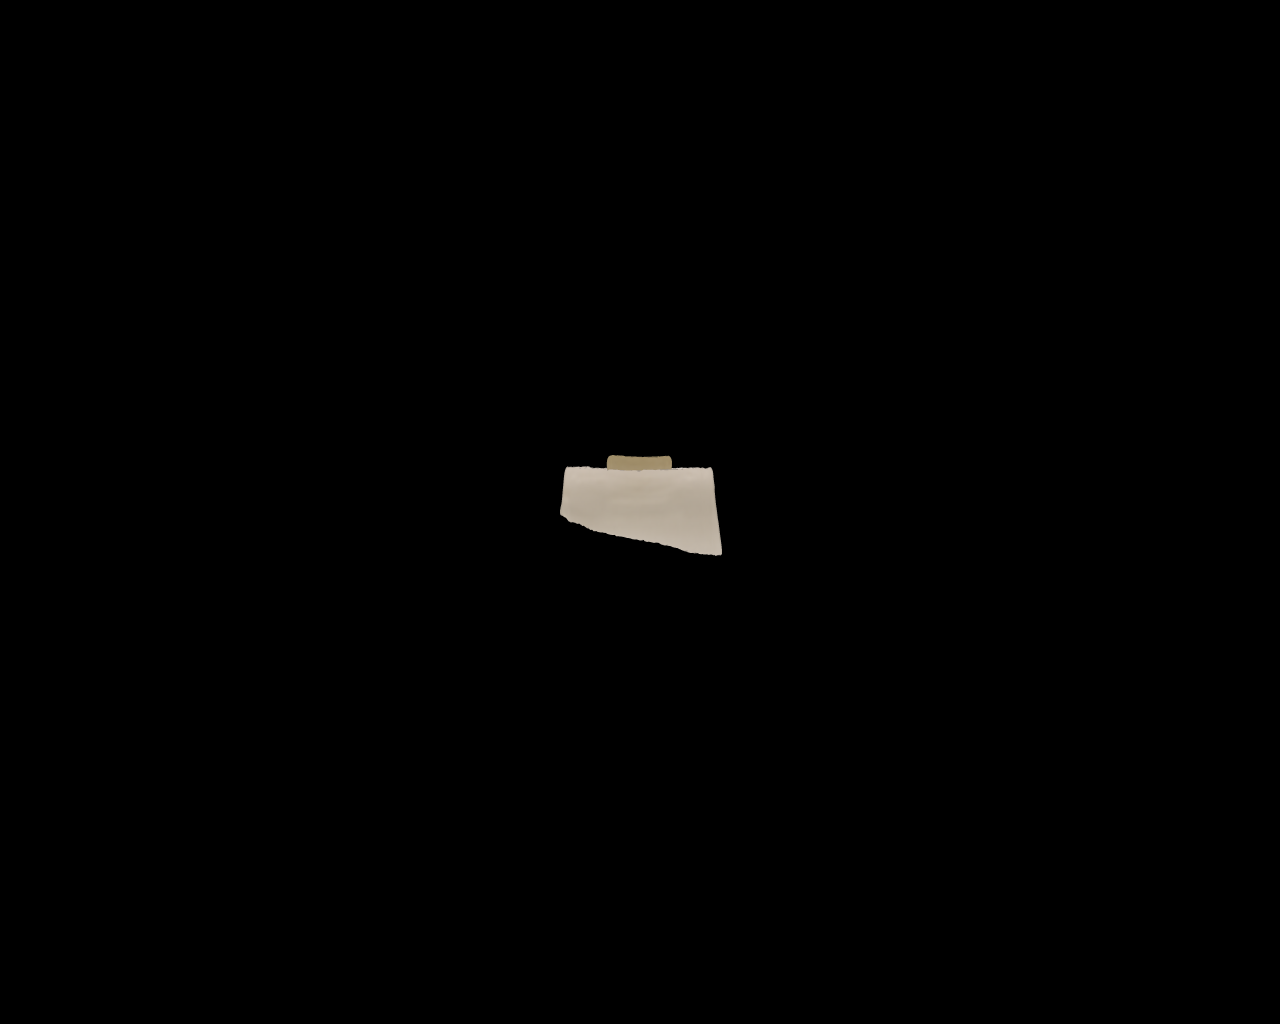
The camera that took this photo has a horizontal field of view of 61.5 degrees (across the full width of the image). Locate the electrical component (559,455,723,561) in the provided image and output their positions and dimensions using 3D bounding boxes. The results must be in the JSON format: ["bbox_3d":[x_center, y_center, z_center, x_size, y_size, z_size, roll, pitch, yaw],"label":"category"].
[{"bbox_3d":[0.001,-0.003,0.650,0.099,0.064,0.099,0,2,0],"label":"electrical component"}]
